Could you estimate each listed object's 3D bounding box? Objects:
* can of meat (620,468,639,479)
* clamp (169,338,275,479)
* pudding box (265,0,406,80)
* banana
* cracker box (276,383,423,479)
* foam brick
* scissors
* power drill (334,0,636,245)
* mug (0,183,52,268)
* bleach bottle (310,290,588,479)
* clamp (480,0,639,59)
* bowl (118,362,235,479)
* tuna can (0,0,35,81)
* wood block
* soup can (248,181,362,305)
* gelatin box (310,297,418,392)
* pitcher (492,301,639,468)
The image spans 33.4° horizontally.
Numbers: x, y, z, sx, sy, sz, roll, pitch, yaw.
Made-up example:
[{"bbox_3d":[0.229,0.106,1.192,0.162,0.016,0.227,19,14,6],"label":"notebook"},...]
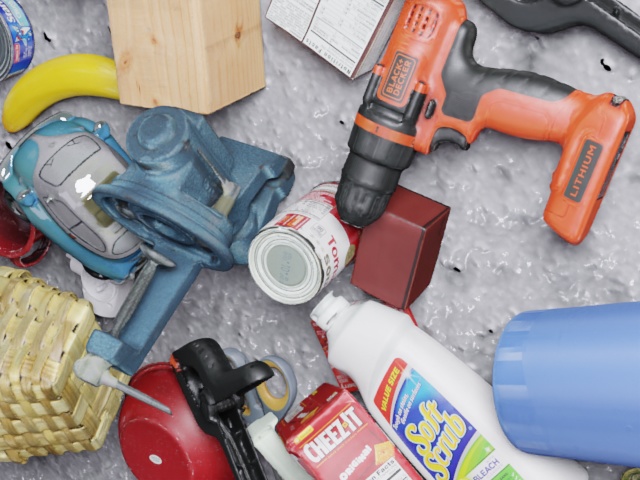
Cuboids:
[{"bbox_3d":[0.274,0.238,0.831,0.102,0.057,0.084,18,123,24],"label":"can of meat"},{"bbox_3d":[-0.086,0.139,0.956,0.210,0.036,0.165,44,139,50],"label":"clamp"},{"bbox_3d":[0.020,-0.190,0.795,0.090,0.039,0.114,37,129,11],"label":"pudding box"},{"bbox_3d":[-0.231,-0.135,0.979,0.198,0.037,0.069,0,112,32],"label":"banana"},{"bbox_3d":[0.056,0.224,0.896,0.214,0.072,0.164,49,172,1],"label":"cracker box"},{"bbox_3d":[0.064,0.005,0.852,0.051,0.052,0.078,24,122,20],"label":"foam brick"},{"bbox_3d":[-0.036,0.189,1.027,0.096,0.016,0.202,-22,100,37],"label":"scissors"},{"bbox_3d":[0.113,-0.067,0.761,0.188,0.057,0.184,25,107,17],"label":"power drill"},{"bbox_3d":[-0.283,-0.030,1.034,0.093,0.081,0.117,13,119,27],"label":"mug"},{"bbox_3d":[0.089,0.140,0.861,0.251,0.068,0.103,42,123,7],"label":"bleach bottle"},{"bbox_3d":[0.173,-0.182,0.701,0.172,0.039,0.120,19,120,24],"label":"clamp"},{"bbox_3d":[-0.150,0.207,1.083,0.162,0.055,0.162,14,120,27],"label":"bowl"},{"bbox_3d":[-0.311,-0.192,1.004,0.086,0.033,0.086,14,119,26],"label":"tuna can"},{"bbox_3d":[-0.107,-0.213,0.831,0.090,0.090,0.206,10,117,28],"label":"wood block"},{"bbox_3d":[-0.006,0.001,0.860,0.069,0.102,0.068,12,118,23],"label":"soup can"},{"bbox_3d":[0.045,0.089,0.918,0.089,0.030,0.073,-16,104,37],"label":"gelatin box"},{"bbox_3d":[0.252,0.109,0.742,0.243,0.144,0.149,-5,79,37],"label":"pitcher"}]
